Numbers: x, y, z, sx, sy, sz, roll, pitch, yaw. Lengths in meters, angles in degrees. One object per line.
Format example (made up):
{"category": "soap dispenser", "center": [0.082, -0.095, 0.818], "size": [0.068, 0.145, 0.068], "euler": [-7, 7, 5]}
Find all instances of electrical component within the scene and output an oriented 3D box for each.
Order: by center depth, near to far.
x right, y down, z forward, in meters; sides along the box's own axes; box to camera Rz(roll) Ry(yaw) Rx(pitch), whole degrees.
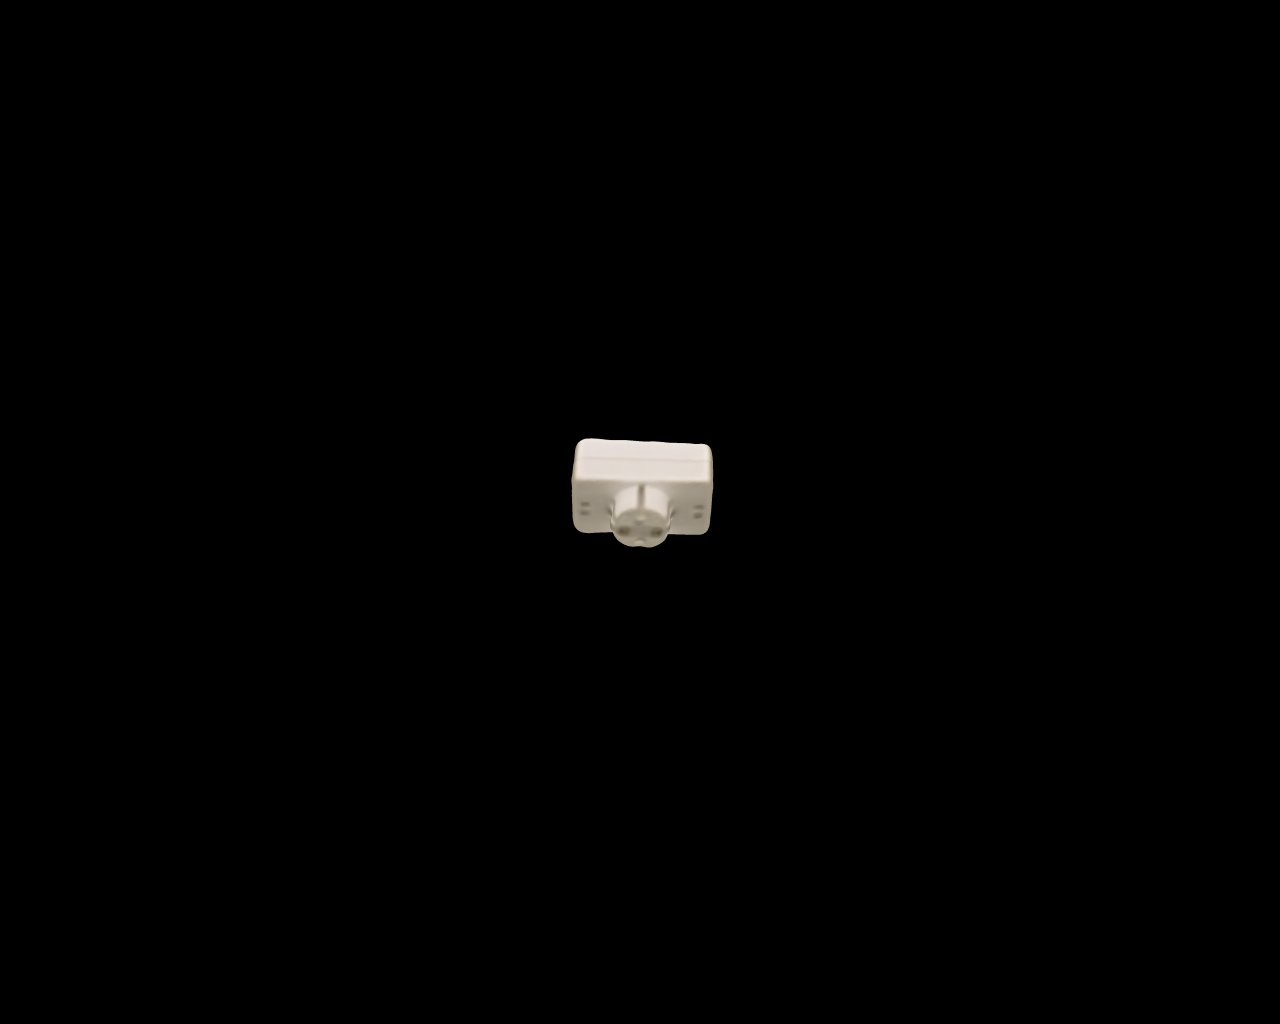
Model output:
{"category": "electrical component", "center": [0.001, -0.003, 0.650], "size": [0.083, 0.047, 0.076], "euler": [2, 43, 2]}
